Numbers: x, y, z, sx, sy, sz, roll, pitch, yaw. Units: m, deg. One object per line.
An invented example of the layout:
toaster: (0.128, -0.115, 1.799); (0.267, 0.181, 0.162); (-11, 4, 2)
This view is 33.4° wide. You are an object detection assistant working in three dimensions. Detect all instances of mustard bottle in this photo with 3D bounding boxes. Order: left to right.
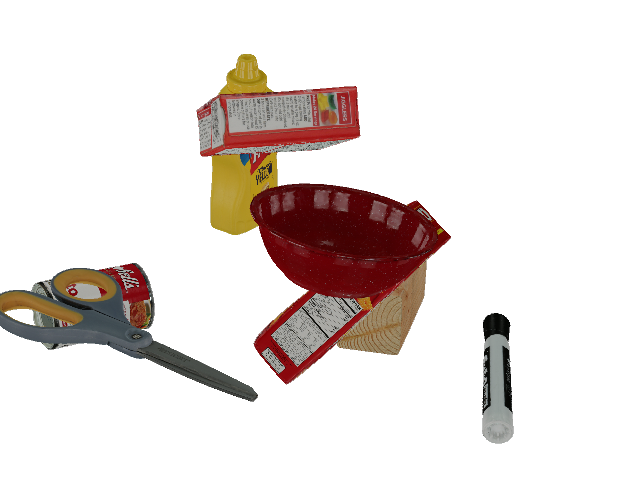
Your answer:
mustard bottle: (-0.079, -0.107, 1.124); (0.058, 0.192, 0.096); (21, 39, 22)

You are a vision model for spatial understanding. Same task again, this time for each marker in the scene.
marker: (0.116, 0.086, 0.698); (0.020, 0.020, 0.121); (0, 30, 9)

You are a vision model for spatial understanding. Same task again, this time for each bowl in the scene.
bowl: (0.016, 0.005, 0.908); (0.162, 0.055, 0.162); (8, 22, -3)

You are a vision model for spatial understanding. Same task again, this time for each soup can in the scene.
soup can: (-0.223, 0.064, 1.044); (0.102, 0.068, 0.069); (-11, 6, -32)

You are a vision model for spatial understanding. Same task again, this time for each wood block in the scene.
wood block: (0.093, 0.080, 1.553); (0.091, 0.090, 0.206); (6, 21, 13)

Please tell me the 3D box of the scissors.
scissors: (-0.122, 0.058, 0.719); (0.202, 0.016, 0.096); (12, 29, 13)

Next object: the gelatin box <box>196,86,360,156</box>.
gelatin box: (-0.025, -0.064, 0.582); (0.073, 0.030, 0.089); (-5, 3, -14)

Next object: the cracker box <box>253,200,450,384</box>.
cracker box: (0.036, 0.058, 1.259); (0.214, 0.072, 0.164); (-45, -5, 30)
